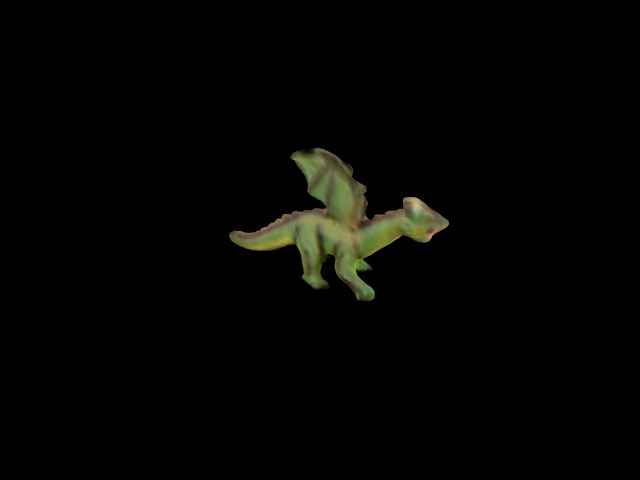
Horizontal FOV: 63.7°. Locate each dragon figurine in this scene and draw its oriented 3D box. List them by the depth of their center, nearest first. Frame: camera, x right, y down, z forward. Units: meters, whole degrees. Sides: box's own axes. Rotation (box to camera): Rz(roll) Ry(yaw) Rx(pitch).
[{"bbox_3d":[0.003,-0.043,0.850,0.411,0.237,0.124,14,33,22],"label":"dragon figurine"}]
